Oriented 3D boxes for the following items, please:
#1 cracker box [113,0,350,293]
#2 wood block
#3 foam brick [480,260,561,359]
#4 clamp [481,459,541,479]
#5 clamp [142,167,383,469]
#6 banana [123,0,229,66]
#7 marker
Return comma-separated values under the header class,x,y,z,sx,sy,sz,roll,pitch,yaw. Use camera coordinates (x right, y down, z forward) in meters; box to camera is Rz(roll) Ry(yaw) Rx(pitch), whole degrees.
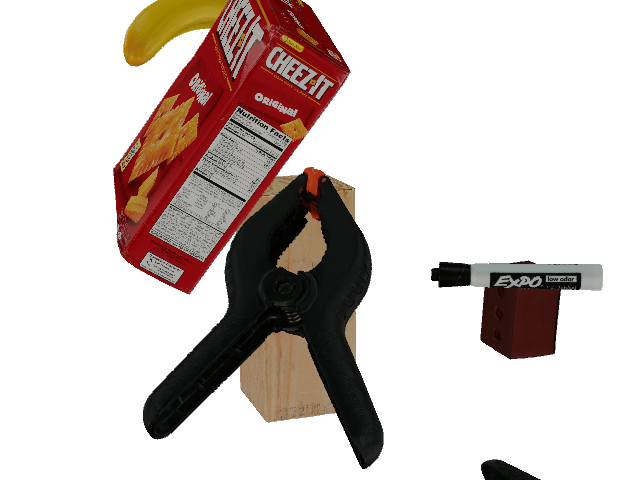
class,x,y,z,sx,sy,sz,roll,pitch,yaw
cracker box,-0.080,-0.090,0.834,0.072,0.214,0.164,29,19,-25
wood block,-0.023,0.049,0.977,0.090,0.206,0.091,-5,14,-18
foam brick,0.185,0.064,0.988,0.051,0.078,0.053,-7,19,-25
clamp,0.211,0.241,0.839,0.210,0.036,0.164,0,33,25
clamp,-0.008,0.040,0.557,0.120,0.171,0.039,16,-28,10
banana,-0.124,-0.207,1.016,0.070,0.037,0.197,45,39,19
marker,0.141,0.025,0.768,0.121,0.020,0.020,1,0,7
